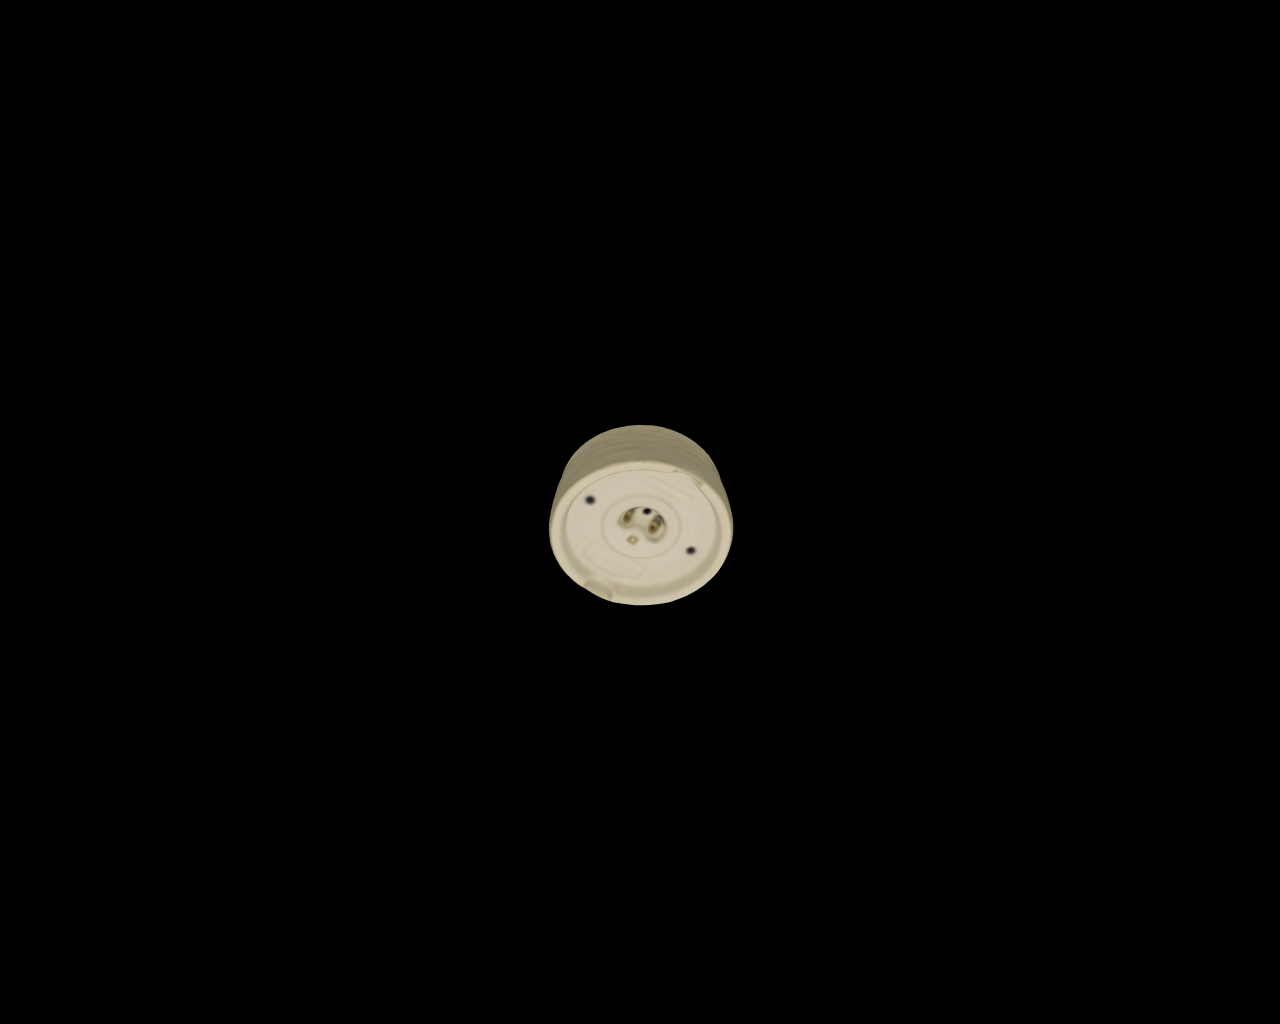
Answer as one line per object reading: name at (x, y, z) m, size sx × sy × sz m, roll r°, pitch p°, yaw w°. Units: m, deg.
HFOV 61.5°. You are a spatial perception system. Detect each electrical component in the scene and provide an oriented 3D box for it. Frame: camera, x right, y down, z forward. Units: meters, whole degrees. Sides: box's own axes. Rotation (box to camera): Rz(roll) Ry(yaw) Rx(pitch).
electrical component at (0.001, -0.003, 0.650) m, size 0.108 × 0.108 × 0.060 m, roll 0°, pitch 36°, yaw 0°
